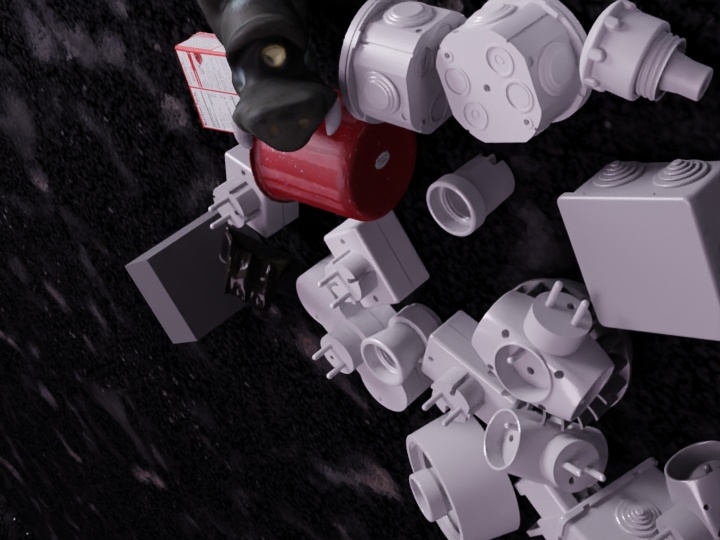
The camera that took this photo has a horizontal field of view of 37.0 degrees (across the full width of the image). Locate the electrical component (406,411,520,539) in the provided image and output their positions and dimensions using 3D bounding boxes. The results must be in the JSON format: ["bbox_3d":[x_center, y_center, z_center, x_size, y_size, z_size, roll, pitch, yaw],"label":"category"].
[{"bbox_3d":[0.075,0.171,0.862,0.108,0.060,0.108,157,90,-78],"label":"electrical component"}]

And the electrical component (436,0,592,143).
[{"bbox_3d":[0.087,-0.113,0.605,0.080,0.051,0.080,33,144,29],"label":"electrical component"}]

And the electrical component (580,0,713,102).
[{"bbox_3d":[0.146,-0.105,0.544,0.062,0.048,0.048,29,142,22],"label":"electrical component"}]

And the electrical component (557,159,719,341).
[{"bbox_3d":[0.170,-0.013,0.599,0.100,0.048,0.099,5,126,51],"label":"electrical component"}]

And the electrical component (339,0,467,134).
[{"bbox_3d":[0.028,-0.123,0.646,0.051,0.080,0.080,22,138,32],"label":"electrical component"}]

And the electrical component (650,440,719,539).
[{"bbox_3d":[0.217,0.162,0.687,0.077,0.079,0.043,60,168,-13],"label":"electrical component"}]

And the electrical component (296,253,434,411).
[{"bbox_3d":[-0.007,0.059,0.880,0.138,0.074,0.052,52,149,0],"label":"electrical component"}]

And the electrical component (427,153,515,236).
[{"bbox_3d":[0.072,-0.050,0.692,0.040,0.046,0.040,33,144,28],"label":"electrical component"}]

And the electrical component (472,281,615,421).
[{"bbox_3d":[0.115,0.040,0.645,0.077,0.044,0.079,38,138,21],"label":"electrical component"}]

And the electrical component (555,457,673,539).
[{"bbox_3d":[0.181,0.190,0.743,0.048,0.100,0.099,45,151,36],"label":"electrical component"}]

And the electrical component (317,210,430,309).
[{"bbox_3d":[0.000,0.000,0.808,0.047,0.077,0.065,-12,111,56],"label":"electrical component"}]

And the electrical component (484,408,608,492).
[{"bbox_3d":[0.138,0.128,0.740,0.079,0.077,0.043,25,99,65],"label":"electrical component"}]

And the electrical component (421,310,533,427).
[{"bbox_3d":[0.078,0.086,0.794,0.083,0.076,0.047,38,146,22],"label":"electrical component"}]

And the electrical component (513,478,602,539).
[{"bbox_3d":[0.154,0.172,0.814,0.063,0.042,0.081,55,149,3],"label":"electrical component"}]

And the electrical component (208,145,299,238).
[{"bbox_3d":[-0.093,-0.060,0.871,0.047,0.077,0.065,35,144,28],"label":"electrical component"}]

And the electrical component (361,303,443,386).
[{"bbox_3d":[0.035,0.058,0.841,0.045,0.055,0.045,33,144,29],"label":"electrical component"}]
